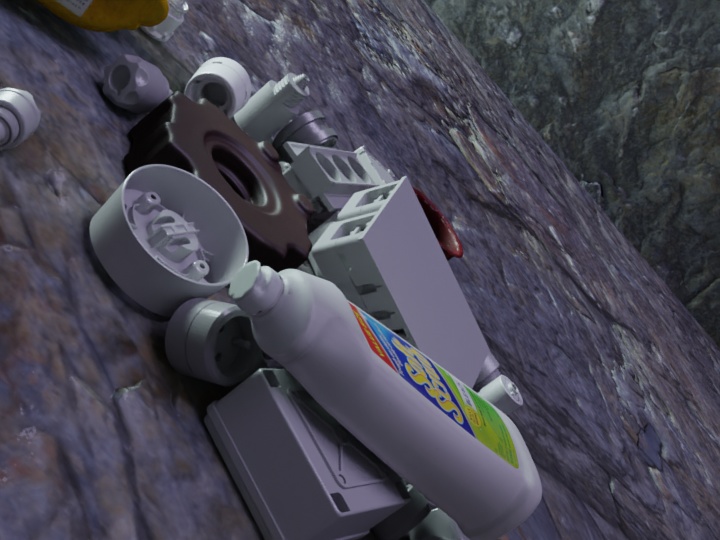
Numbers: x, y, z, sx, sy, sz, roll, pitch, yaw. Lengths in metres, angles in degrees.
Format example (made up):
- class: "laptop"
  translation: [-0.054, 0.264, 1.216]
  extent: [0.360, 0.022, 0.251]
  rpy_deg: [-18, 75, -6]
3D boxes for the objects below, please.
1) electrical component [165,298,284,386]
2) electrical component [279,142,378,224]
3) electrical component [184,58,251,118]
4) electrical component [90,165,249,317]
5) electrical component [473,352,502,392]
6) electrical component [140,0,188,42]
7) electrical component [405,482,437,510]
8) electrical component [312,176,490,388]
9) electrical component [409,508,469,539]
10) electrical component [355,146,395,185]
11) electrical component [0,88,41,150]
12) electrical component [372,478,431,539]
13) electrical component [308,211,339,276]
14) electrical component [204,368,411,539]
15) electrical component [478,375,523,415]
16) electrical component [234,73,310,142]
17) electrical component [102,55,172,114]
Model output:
- class: "electrical component"
  translation: [-0.080, 0.043, 0.736]
  extent: [0.138, 0.074, 0.052]
  rpy_deg: [-1, 98, -52]
- class: "electrical component"
  translation: [-0.036, -0.082, 1.061]
  extent: [0.078, 0.063, 0.121]
  rpy_deg: [55, 19, 10]
- class: "electrical component"
  translation: [-0.134, -0.166, 1.005]
  extent: [0.055, 0.055, 0.047]
  rpy_deg: [47, 23, -13]
- class: "electrical component"
  translation: [-0.130, -0.020, 0.726]
  extent: [0.099, 0.064, 0.099]
  rpy_deg: [45, 19, -20]
- class: "electrical component"
  translation: [0.128, 0.110, 1.120]
  extent: [0.062, 0.043, 0.043]
  rpy_deg: [54, 19, 1]
- class: "electrical component"
  translation: [-0.185, -0.254, 1.033]
  extent: [0.048, 0.062, 0.048]
  rpy_deg: [44, 20, -21]
- class: "electrical component"
  translation: [0.066, 0.156, 0.867]
  extent: [0.113, 0.057, 0.078]
  rpy_deg: [34, 25, -42]
- class: "electrical component"
  translation: [0.036, 0.030, 0.926]
  extent: [0.186, 0.060, 0.105]
  rpy_deg: [63, 34, -21]
- class: "electrical component"
  translation: [0.060, 0.210, 0.768]
  extent: [0.079, 0.044, 0.077]
  rpy_deg: [28, 32, -55]
- class: "electrical component"
  translation: [0.011, -0.081, 1.183]
  extent: [0.061, 0.061, 0.096]
  rpy_deg: [61, 13, 27]
- class: "electrical component"
  translation: [-0.227, -0.092, 0.680]
  extent: [0.035, 0.035, 0.061]
  rpy_deg: [46, 22, -16]
- class: "electrical component"
  translation: [0.018, 0.161, 0.767]
  extent: [0.055, 0.045, 0.045]
  rpy_deg: [53, 19, 4]
- class: "electrical component"
  translation: [0.000, 0.000, 1.015]
  extent: [0.100, 0.048, 0.099]
  rpy_deg: [26, 32, -51]
- class: "electrical component"
  translation: [-0.033, 0.122, 0.702]
  extent: [0.108, 0.056, 0.109]
  rpy_deg: [59, 20, 20]
- class: "electrical component"
  translation: [0.124, 0.131, 1.035]
  extent: [0.044, 0.065, 0.044]
  rpy_deg: [44, 20, -21]
- class: "electrical component"
  translation: [-0.083, -0.168, 1.082]
  extent: [0.043, 0.081, 0.043]
  rpy_deg: [44, 20, -21]
- class: "electrical component"
  translation: [-0.179, -0.149, 0.885]
  extent: [0.043, 0.043, 0.062]
  rpy_deg: [59, 18, 21]
